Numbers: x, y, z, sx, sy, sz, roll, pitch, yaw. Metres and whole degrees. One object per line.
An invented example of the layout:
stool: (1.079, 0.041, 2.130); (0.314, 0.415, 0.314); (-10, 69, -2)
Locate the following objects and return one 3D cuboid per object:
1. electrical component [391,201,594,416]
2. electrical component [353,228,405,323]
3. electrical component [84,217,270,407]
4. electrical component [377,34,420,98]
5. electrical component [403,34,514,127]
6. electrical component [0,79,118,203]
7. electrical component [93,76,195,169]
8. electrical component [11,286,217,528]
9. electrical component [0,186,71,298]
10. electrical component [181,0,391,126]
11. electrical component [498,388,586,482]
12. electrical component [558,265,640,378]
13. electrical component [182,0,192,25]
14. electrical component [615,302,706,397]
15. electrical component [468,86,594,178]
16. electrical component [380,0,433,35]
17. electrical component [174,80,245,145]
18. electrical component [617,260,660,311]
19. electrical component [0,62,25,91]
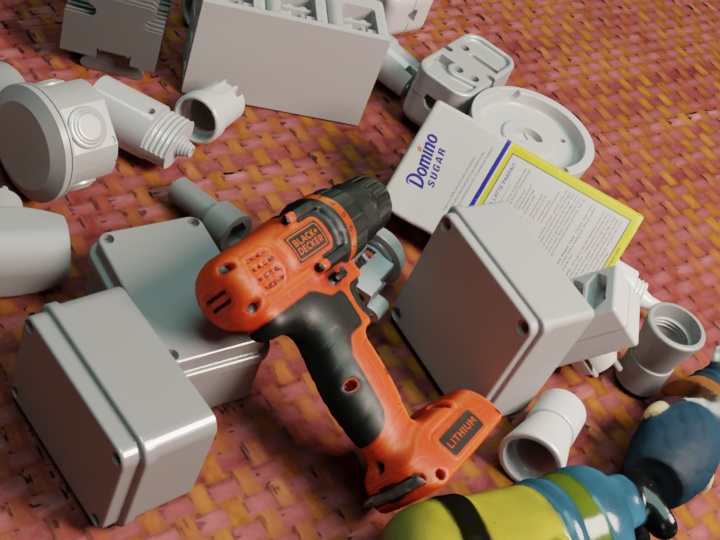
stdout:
electrical component: (0.084, 0.028, 0.717); (0.056, 0.108, 0.108); (-11, 53, -35)
electrical component: (0.000, 0.000, 0.754); (0.066, 0.048, 0.055); (34, 52, 10)
electrical component: (-0.115, 0.028, 0.667); (0.078, 0.057, 0.113); (-14, 55, -33)
electrical component: (0.029, -0.179, 0.946); (0.046, 0.040, 0.040); (40, 45, 8)
electrical component: (0.084, -0.156, 0.931); (0.054, 0.059, 0.095); (38, 45, 14)
electrical component: (-0.207, -0.089, 0.725); (0.080, 0.080, 0.051); (43, 41, 19)
electrical component: (-0.158, -0.105, 0.787); (0.081, 0.043, 0.043); (27, 43, 3)
electrical component: (-0.139, 0.075, 0.595); (0.057, 0.078, 0.113); (-19, 58, -40)
electrical component: (-0.229, -0.024, 0.677); (0.077, 0.043, 0.079); (-4, 50, -26)
electrical component: (-0.062, -0.183, 0.871); (0.150, 0.089, 0.061); (9, 45, -16)
electrical component: (0.123, 0.107, 0.707); (0.044, 0.044, 0.065); (34, 39, 10)
electrical component: (0.160, 0.048, 0.762); (0.075, 0.083, 0.047); (52, 35, -27)
electrical component: (-0.114, -0.237, 0.935); (0.043, 0.043, 0.081); (33, 44, 9)
electrical component: (0.212, 0.060, 0.772); (0.044, 0.065, 0.044); (12, 44, -12)
electrical component: (0.132, -0.094, 0.891); (0.108, 0.060, 0.108); (13, 44, -13)
electrical component: (0.014, -0.266, 1.012); (0.059, 0.053, 0.095); (-21, 59, -37)
electrical component: (-0.115, -0.123, 0.828); (0.040, 0.040, 0.046); (32, 37, 8)
electrical component: (0.207, 0.015, 0.838); (0.061, 0.035, 0.035); (32, 44, 4)
electrical component: (-0.285, -0.121, 0.746); (0.079, 0.043, 0.077); (35, 44, 13)
